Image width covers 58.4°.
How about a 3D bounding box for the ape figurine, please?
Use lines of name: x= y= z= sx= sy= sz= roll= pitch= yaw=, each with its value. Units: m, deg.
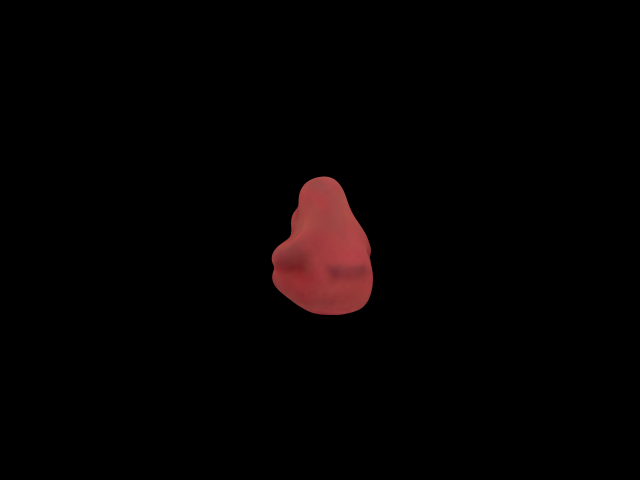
ape figurine: x=0.004 y=0.001 z=0.400 sx=0.078 sy=0.092 sz=0.076 roll=-4 pitch=12 yaw=-19
